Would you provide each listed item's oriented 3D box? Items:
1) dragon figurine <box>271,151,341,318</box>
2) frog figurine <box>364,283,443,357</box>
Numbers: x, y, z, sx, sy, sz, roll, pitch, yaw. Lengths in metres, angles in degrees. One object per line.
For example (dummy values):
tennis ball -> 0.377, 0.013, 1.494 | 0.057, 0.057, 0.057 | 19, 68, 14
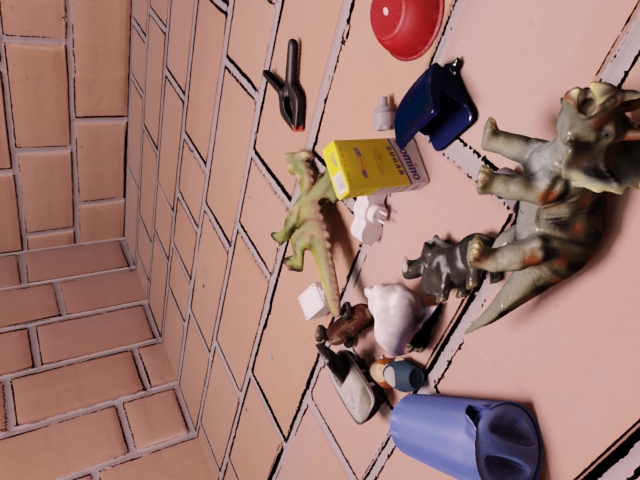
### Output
dragon figurine -> 0.003, -0.057, 1.124 | 0.418, 0.122, 0.238 | 56, 132, 42
frog figurine -> 0.129, 0.132, 0.952 | 0.161, 0.124, 0.134 | 33, 145, 37
